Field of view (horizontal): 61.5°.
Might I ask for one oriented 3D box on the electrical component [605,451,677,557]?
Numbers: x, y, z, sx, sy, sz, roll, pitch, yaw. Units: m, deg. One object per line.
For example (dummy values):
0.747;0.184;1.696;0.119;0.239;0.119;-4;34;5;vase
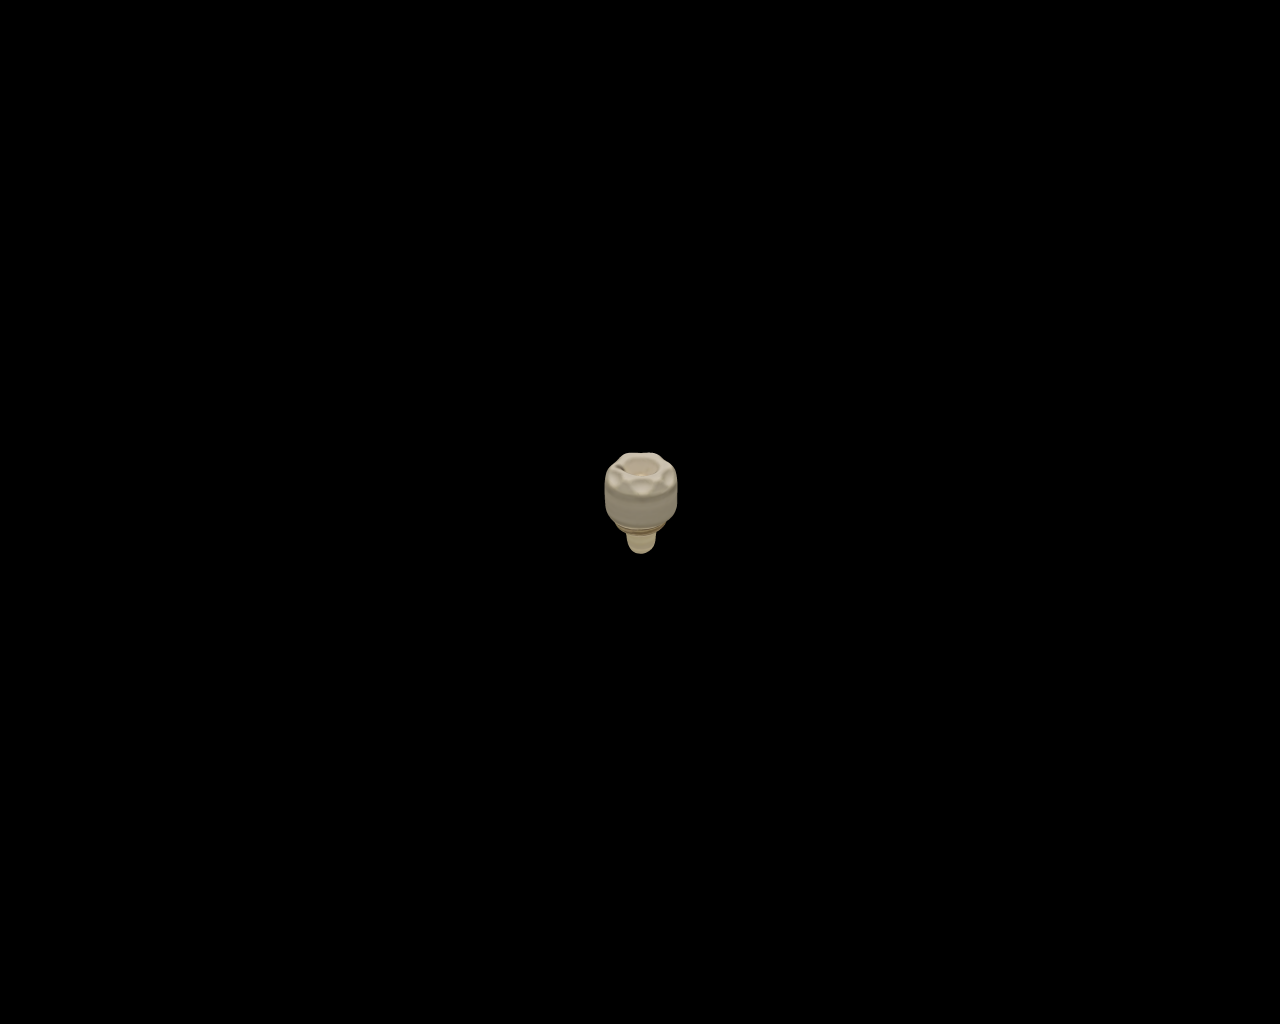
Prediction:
0.001;-0.003;0.650;0.043;0.062;0.043;0;33;0;electrical component
